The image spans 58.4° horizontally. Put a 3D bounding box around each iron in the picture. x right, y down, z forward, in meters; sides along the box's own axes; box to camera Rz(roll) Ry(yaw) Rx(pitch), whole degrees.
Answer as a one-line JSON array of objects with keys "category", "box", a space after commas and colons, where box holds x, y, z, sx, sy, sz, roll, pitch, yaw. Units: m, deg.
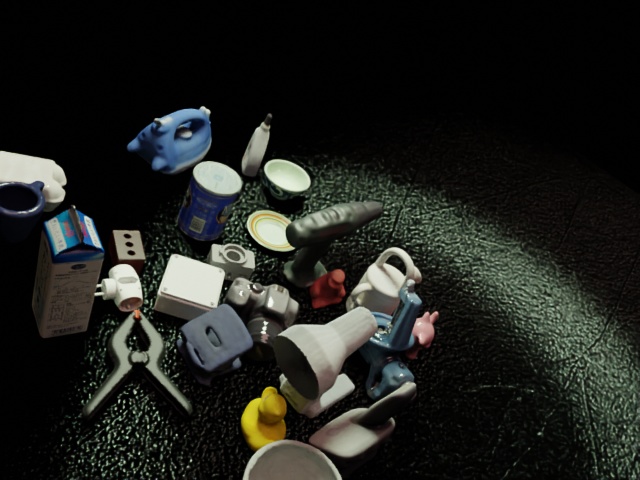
[{"category": "iron", "box": [-0.328, -0.259, 1.368, 0.118, 0.141, 0.259, 37, 38, 9]}]

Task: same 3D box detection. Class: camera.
[{"category": "camera", "box": [-0.114, 0.149, 1.079, 0.143, 0.100, 0.137, 22, 38, -11]}]

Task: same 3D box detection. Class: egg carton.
[{"category": "egg carton", "box": [-0.570, -0.111, 1.100, 0.151, 0.069, 0.107, 8, 43, -26]}]

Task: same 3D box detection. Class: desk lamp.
[{"category": "desk lamp", "box": [0.003, 0.210, 0.995, 0.204, 0.213, 0.117, -19, 58, -45]}]

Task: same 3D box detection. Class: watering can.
[{"category": "watering can", "box": [0.144, 0.094, 1.236, 0.100, 0.194, 0.173, 40, 38, 13]}]

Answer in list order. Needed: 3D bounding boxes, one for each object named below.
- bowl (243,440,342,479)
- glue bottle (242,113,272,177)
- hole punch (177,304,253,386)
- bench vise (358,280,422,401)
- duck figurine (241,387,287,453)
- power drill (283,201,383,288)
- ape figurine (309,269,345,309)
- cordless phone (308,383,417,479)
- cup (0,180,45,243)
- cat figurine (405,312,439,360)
[{"category": "bowl", "box": [-0.048, 0.396, 0.865, 0.168, 0.074, 0.167, 18, 39, -15]}, {"category": "glue bottle", "box": [-0.154, -0.246, 1.442, 0.037, 0.173, 0.078, 12, 41, -22]}, {"category": "hole punch", "box": [-0.185, 0.182, 1.005, 0.101, 0.091, 0.108, -14, 55, -42]}, {"category": "bench vise", "box": [0.156, 0.195, 1.108, 0.122, 0.219, 0.207, -11, 53, -40]}, {"category": "duck figurine", "box": [-0.083, 0.295, 0.947, 0.078, 0.086, 0.104, 11, 41, -23]}, {"category": "power drill", "box": [0.011, 0.004, 1.238, 0.230, 0.208, 0.075, -11, 53, -41]}, {"category": "ape figurine", "box": [0.023, 0.099, 1.234, 0.078, 0.092, 0.076, 24, 38, -8]}, {"category": "cordless phone", "box": [0.076, 0.305, 0.959, 0.148, 0.185, 0.094, -21, 60, -45]}, {"category": "cup", "box": [-0.540, -0.050, 1.029, 0.092, 0.095, 0.118, 27, 37, -4]}, {"category": "cat figurine", "box": [0.217, 0.195, 1.232, 0.067, 0.117, 0.128, 43, 39, 16]}]
